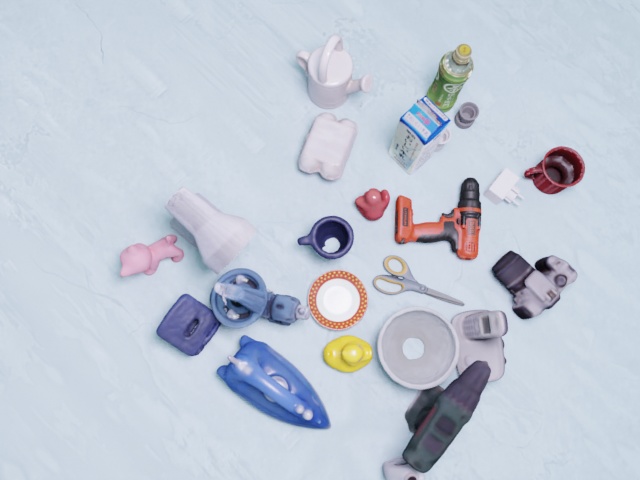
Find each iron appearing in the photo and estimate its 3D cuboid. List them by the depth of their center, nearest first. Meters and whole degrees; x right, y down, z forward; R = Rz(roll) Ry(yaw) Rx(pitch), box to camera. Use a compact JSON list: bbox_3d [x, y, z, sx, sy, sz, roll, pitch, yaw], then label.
[{"bbox_3d":[-0.081,0.298,1.129,0.258,0.141,0.119,35,80,6],"label":"iron"}]

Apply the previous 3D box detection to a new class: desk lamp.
[{"bbox_3d":[-0.225,-0.022,1.154,0.203,0.213,0.118,39,80,7],"label":"desk lamp"}]

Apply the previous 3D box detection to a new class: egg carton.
[{"bbox_3d":[0.017,-0.208,1.272,0.107,0.069,0.150,19,79,3],"label":"egg carton"}]

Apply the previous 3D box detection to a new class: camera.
[{"bbox_3d":[0.445,0.076,1.207,0.143,0.101,0.137,-43,82,-9],"label":"camera"}]

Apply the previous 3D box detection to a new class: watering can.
[{"bbox_3d":[0.030,-0.370,1.242,0.173,0.194,0.101,6,78,0],"label":"watering can"}]

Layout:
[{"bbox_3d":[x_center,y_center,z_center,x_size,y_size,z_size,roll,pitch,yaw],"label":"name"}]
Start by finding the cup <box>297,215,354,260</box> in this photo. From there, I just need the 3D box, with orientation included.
[{"bbox_3d":[0.011,0.004,1.215,0.118,0.095,0.092,-8,79,-3],"label":"cup"}]

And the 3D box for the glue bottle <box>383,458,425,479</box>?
[{"bbox_3d":[0.166,0.446,1.088,0.078,0.173,0.037,-13,79,-4],"label":"glue bottle"}]

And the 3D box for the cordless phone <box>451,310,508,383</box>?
[{"bbox_3d":[0.329,0.208,1.134,0.094,0.185,0.147,-8,78,-2],"label":"cordless phone"}]

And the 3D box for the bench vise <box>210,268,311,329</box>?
[{"bbox_3d":[-0.124,0.109,1.127,0.207,0.220,0.121,-5,78,-2],"label":"bench vise"}]

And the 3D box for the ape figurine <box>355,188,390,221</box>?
[{"bbox_3d":[0.115,-0.085,1.237,0.078,0.092,0.076,4,78,0],"label":"ape figurine"}]

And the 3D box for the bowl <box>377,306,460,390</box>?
[{"bbox_3d":[0.198,0.223,1.184,0.167,0.075,0.167,0,78,-1],"label":"bowl"}]

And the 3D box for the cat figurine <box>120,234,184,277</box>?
[{"bbox_3d":[-0.357,0.029,1.190,0.128,0.118,0.067,-30,80,-7],"label":"cat figurine"}]

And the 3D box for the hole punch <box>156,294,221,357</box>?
[{"bbox_3d":[-0.264,0.174,1.176,0.101,0.091,0.109,33,80,6],"label":"hole punch"}]

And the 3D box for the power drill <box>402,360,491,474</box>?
[{"bbox_3d":[0.231,0.328,1.095,0.075,0.208,0.230,33,80,6],"label":"power drill"}]

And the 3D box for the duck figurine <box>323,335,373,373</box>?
[{"bbox_3d":[0.059,0.233,1.173,0.104,0.086,0.077,0,78,-1],"label":"duck figurine"}]
